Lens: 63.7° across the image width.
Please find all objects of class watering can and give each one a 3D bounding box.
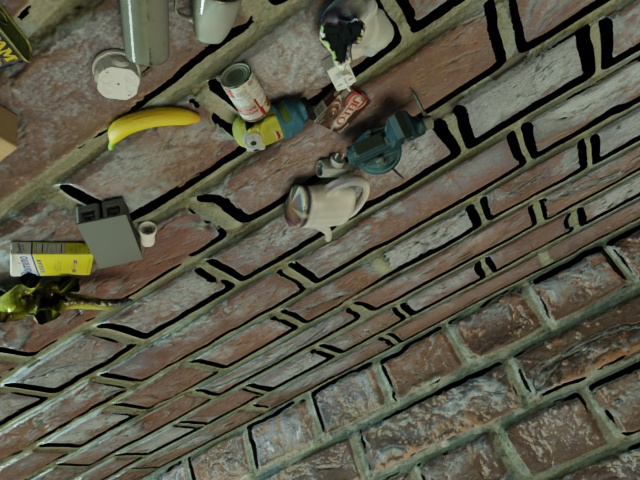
[{"bbox_3d":[0.004,-0.072,1.430,0.225,0.106,0.340,-5,152,-25],"label":"watering can"}]

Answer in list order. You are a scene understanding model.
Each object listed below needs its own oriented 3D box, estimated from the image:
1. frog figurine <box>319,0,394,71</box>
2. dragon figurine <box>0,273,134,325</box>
[{"bbox_3d":[0.077,-0.415,1.000,0.162,0.123,0.134,-44,154,-39],"label":"frog figurine"},{"bbox_3d":[-0.725,0.165,1.330,0.408,0.124,0.241,13,161,-41],"label":"dragon figurine"}]
